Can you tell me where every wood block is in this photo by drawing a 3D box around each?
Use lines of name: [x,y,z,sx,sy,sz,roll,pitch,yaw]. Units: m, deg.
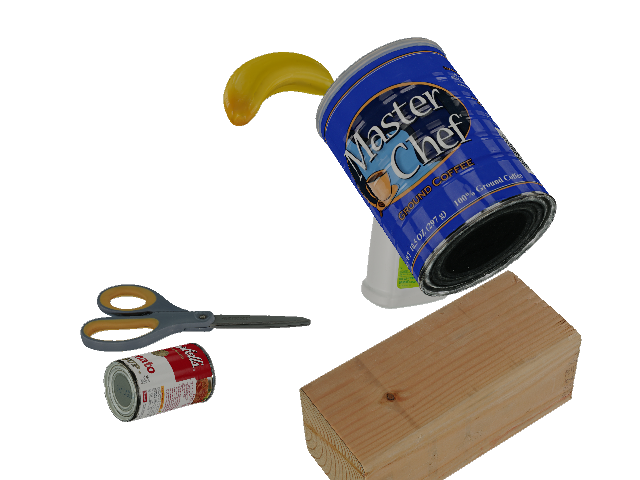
wood block: [0.096,0.122,0.849,0.205,0.090,0.091,-27,49,-19]

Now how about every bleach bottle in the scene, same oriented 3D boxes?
bleach bottle: [0.104,-0.054,1.196,0.102,0.251,0.068,-8,22,-26]

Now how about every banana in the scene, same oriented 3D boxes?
banana: [-0.039,-0.144,0.979,0.070,0.037,0.197,36,30,20]

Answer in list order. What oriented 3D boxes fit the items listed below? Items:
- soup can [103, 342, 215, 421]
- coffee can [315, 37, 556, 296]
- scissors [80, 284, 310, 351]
soup can: [-0.175,0.153,1.157,0.102,0.068,0.069,-9,6,-42]
coffee can: [0.074,-0.049,0.707,0.102,0.140,0.103,-25,-26,-13]
scissors: [-0.118,0.063,0.975,0.201,0.016,0.096,-8,35,-14]
